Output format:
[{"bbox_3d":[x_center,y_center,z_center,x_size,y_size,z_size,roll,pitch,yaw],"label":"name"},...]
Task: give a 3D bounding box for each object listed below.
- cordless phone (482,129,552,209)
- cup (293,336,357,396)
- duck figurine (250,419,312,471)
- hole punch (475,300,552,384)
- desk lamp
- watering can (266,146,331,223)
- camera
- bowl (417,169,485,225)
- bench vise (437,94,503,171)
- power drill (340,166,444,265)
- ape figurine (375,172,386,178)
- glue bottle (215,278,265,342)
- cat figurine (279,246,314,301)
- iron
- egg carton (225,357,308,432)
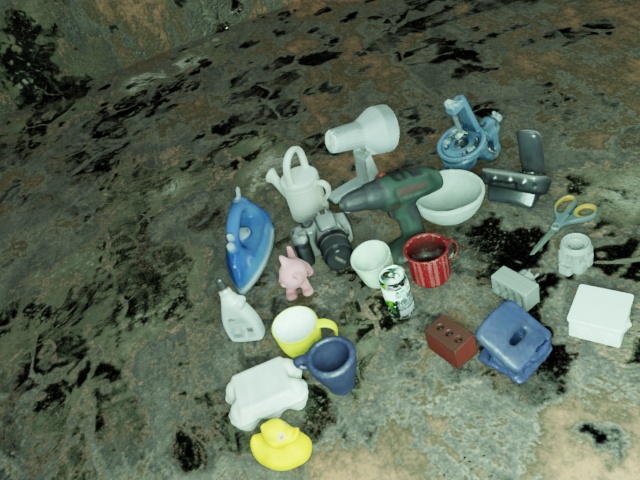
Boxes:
[{"bbox_3d":[0.431,-0.173,1.271,0.147,0.185,0.094,11,48,33],"label":"cordless phone"},{"bbox_3d":[0.016,0.236,1.030,0.117,0.095,0.091,-8,40,14],"label":"cup"},{"bbox_3d":[-0.073,0.333,0.959,0.104,0.086,0.077,-4,41,19],"label":"duck figurine"},{"bbox_3d":[0.333,0.171,0.978,0.109,0.091,0.100,-39,42,-23],"label":"hole punch"},{"bbox_3d":[0.103,-0.210,1.430,0.203,0.214,0.117,-32,40,-15],"label":"desk lamp"},{"bbox_3d":[-0.056,-0.144,1.434,0.172,0.194,0.101,-8,40,15],"label":"watering can"},{"bbox_3d":[0.012,0.005,1.303,0.143,0.101,0.136,-21,38,-1],"label":"camera"},{"bbox_3d":[0.295,-0.086,1.313,0.167,0.075,0.167,-12,39,10],"label":"bowl"},{"bbox_3d":[0.355,-0.273,1.394,0.121,0.220,0.208,12,48,34],"label":"bench vise"},{"bbox_3d":[0.164,-0.054,1.222,0.230,0.209,0.075,-29,39,-11],"label":"power drill"},{"bbox_3d":[0.160,-0.127,1.406,0.077,0.092,0.076,-9,40,13],"label":"ape figurine"},{"bbox_3d":[-0.173,0.140,1.161,0.078,0.173,0.037,-7,40,16],"label":"glue bottle"},{"bbox_3d":[-0.058,0.066,1.245,0.067,0.118,0.127,-15,39,6],"label":"cat figurine"},{"bbox_3d":[-0.189,-0.006,1.368,0.118,0.142,0.258,-11,39,11],"label":"iron"},{"bbox_3d":[-0.098,0.280,1.046,0.150,0.069,0.107,-23,38,-5],"label":"egg carton"}]
